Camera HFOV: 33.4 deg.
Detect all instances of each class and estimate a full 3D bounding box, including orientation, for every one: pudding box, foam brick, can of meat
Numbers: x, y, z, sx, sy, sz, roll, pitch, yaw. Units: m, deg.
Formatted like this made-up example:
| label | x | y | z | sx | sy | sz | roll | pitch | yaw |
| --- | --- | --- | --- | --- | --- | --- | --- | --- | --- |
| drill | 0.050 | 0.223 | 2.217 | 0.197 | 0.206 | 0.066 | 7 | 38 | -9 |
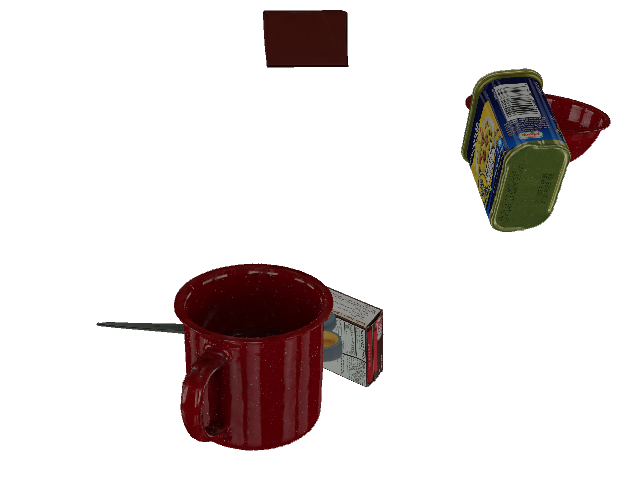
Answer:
| label | x | y | z | sx | sy | sz | roll | pitch | yaw |
| --- | --- | --- | --- | --- | --- | --- | --- | --- | --- |
| pudding box | 0.013 | 0.096 | 1.144 | 0.114 | 0.090 | 0.039 | 20 | 44 | 25 |
| foam brick | -0.014 | -0.190 | 1.006 | 0.078 | 0.051 | 0.053 | -1 | 14 | -4 |
| can of meat | 0.154 | -0.069 | 0.843 | 0.057 | 0.084 | 0.102 | -5 | -40 | -8 |

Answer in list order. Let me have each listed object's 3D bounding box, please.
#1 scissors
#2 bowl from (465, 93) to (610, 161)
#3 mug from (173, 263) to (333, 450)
| label | x | y | z | sx | sy | sz | roll | pitch | yaw |
| --- | --- | --- | --- | --- | --- | --- | --- | --- | --- |
| scissors | -0.074 | 0.068 | 0.888 | 0.202 | 0.016 | 0.096 | 9 | 21 | 17 |
| bowl | 0.240 | -0.122 | 1.202 | 0.162 | 0.055 | 0.162 | 5 | 23 | -2 |
| mug | -0.045 | 0.075 | 0.628 | 0.093 | 0.081 | 0.117 | 12 | 28 | 22 |
